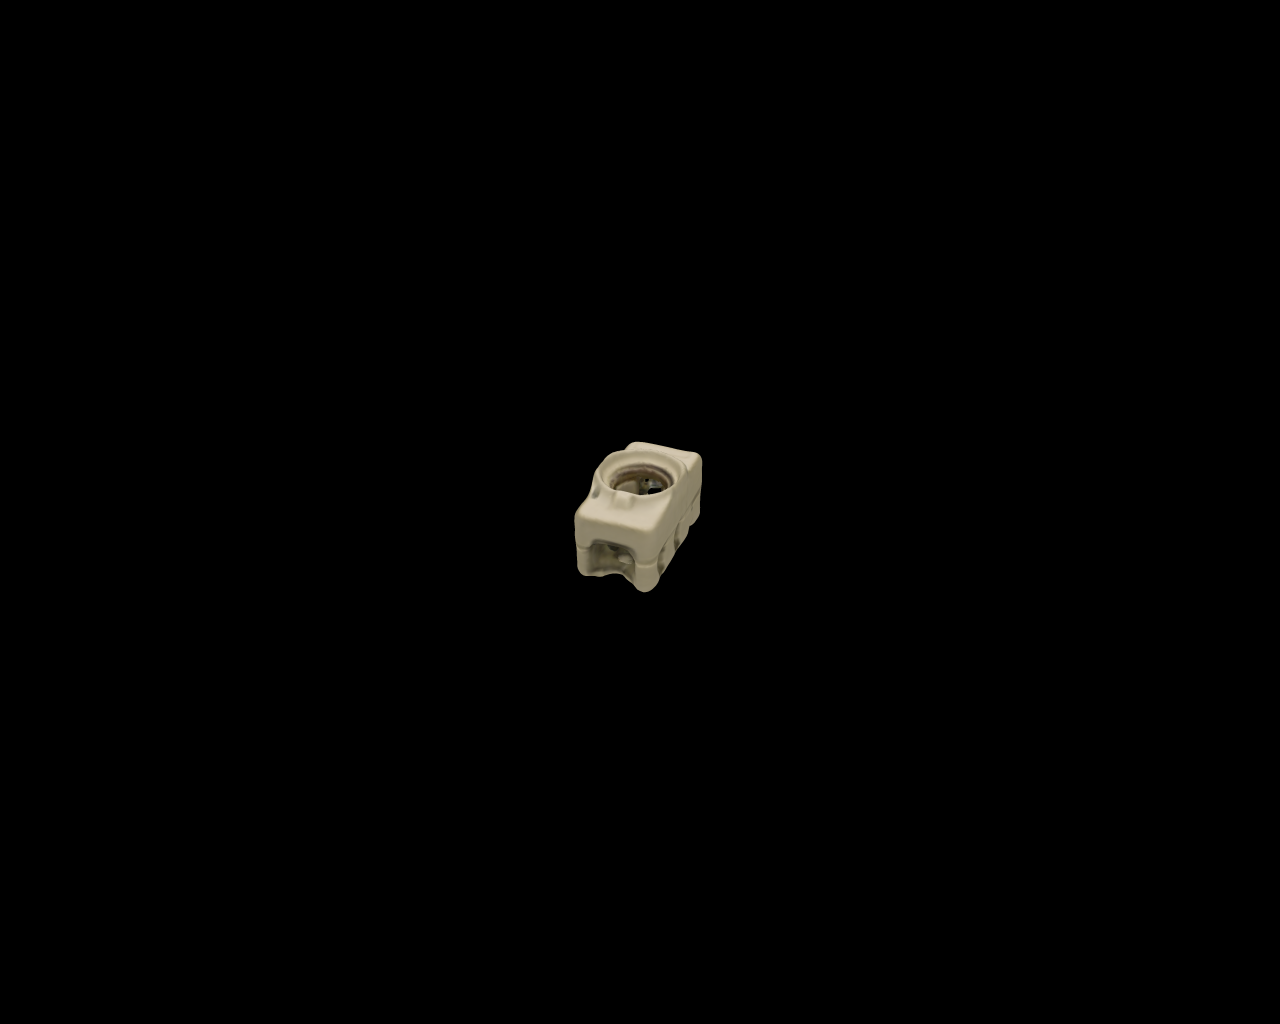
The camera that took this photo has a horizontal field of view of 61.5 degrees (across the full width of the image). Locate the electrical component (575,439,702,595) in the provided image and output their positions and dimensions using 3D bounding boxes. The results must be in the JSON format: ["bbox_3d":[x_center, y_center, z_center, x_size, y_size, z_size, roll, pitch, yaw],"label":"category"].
[{"bbox_3d":[0.001,-0.003,0.650,0.050,0.055,0.090,13,38,18],"label":"electrical component"}]
